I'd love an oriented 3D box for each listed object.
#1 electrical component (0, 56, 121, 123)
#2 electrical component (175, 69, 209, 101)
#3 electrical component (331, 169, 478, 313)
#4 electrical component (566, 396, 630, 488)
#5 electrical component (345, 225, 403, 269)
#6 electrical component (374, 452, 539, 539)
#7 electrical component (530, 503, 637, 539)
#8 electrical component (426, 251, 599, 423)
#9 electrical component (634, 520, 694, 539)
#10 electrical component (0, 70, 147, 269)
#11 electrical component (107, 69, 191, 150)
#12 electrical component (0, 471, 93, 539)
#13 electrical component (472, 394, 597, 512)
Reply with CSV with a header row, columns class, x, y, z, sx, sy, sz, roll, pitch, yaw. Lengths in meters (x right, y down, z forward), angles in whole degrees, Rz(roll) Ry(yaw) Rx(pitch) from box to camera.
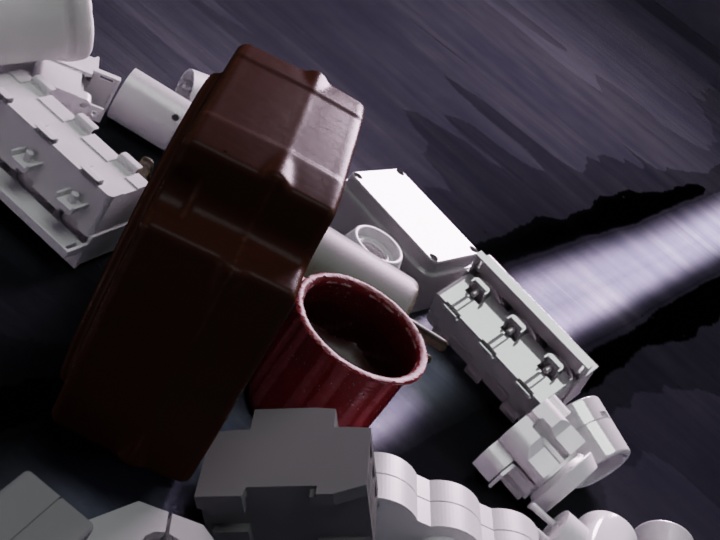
class,x,y,z,sx,sy,sz,roll,pitch,yaw
electrical component,-0.220,-0.131,0.781,0.081,0.042,0.063,20,35,-25
electrical component,-0.111,-0.133,0.895,0.081,0.043,0.043,17,35,-30
electrical component,0.030,-0.026,0.872,0.113,0.057,0.078,48,32,21
electrical component,0.166,0.128,0.796,0.055,0.055,0.047,2,47,-45
electrical component,0.000,0.000,0.805,0.066,0.055,0.048,39,30,6
electrical component,0.045,0.164,0.618,0.138,0.052,0.073,27,31,-15
electrical component,0.138,0.182,0.693,0.079,0.043,0.077,41,31,2
electrical component,0.113,0.056,0.826,0.063,0.078,0.121,-31,67,-27
electrical component,0.205,0.209,0.733,0.044,0.044,0.065,33,34,-4
electrical component,-0.199,-0.068,0.690,0.121,0.063,0.079,41,30,10
electrical component,-0.149,-0.115,0.830,0.081,0.043,0.043,31,30,-9
electrical component,-0.166,0.115,0.456,0.077,0.065,0.047,38,30,5
electrical component,0.125,0.131,0.741,0.078,0.058,0.057,-32,73,-32
